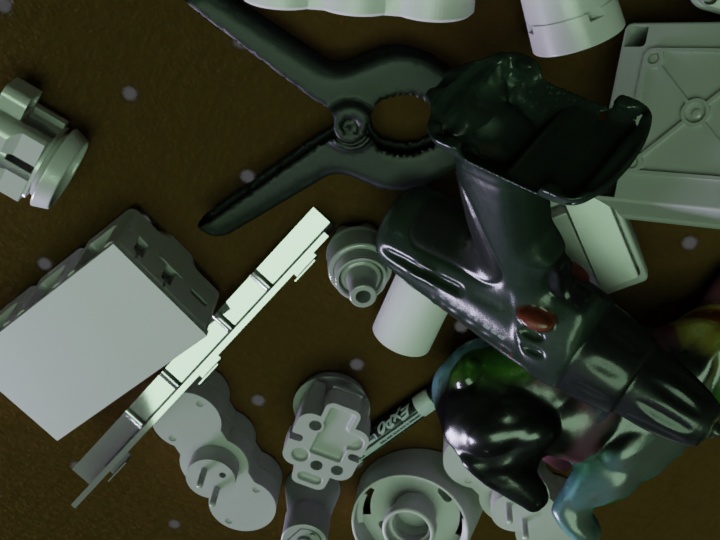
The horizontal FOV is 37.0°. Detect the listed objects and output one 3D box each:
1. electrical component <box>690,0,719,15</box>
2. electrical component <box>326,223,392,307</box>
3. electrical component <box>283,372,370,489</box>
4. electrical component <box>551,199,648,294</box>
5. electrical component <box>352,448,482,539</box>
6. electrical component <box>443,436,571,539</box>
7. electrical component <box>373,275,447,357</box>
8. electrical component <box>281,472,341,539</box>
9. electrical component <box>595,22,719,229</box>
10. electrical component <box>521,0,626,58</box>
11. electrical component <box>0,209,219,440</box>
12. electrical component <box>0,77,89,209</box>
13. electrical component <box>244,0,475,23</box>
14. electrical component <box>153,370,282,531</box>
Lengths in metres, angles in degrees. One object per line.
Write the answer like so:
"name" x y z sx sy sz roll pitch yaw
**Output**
"electrical component" 0.233 -0.193 0.588 0.078 0.057 0.113 15 120 -4
"electrical component" 0.000 0.000 0.713 0.043 0.062 0.043 -2 124 -3
"electrical component" -0.022 0.111 0.783 0.058 0.057 0.078 21 119 -8
"electrical component" 0.138 -0.031 0.687 0.062 0.061 0.096 -21 116 16
"electrical component" 0.044 0.186 0.831 0.099 0.064 0.099 4 109 12
"electrical component" 0.114 0.167 0.795 0.052 0.073 0.138 -36 111 22
"electrical component" 0.043 0.014 0.730 0.043 0.043 0.081 20 119 -7
"electrical component" -0.039 0.187 0.823 0.044 0.065 0.044 2 120 3
"electrical component" 0.199 -0.081 0.606 0.109 0.056 0.108 10 86 38
"electrical component" 0.120 -0.156 0.621 0.055 0.055 0.047 -16 114 13
"electrical component" -0.184 0.037 0.751 0.150 0.061 0.089 -34 112 21
"electrical component" -0.213 -0.075 0.692 0.057 0.058 0.078 31 117 -9
"electrical component" 0.000 -0.187 0.613 0.138 0.052 0.073 5 120 2
"electrical component" -0.108 0.143 0.799 0.052 0.073 0.138 -20 116 16
